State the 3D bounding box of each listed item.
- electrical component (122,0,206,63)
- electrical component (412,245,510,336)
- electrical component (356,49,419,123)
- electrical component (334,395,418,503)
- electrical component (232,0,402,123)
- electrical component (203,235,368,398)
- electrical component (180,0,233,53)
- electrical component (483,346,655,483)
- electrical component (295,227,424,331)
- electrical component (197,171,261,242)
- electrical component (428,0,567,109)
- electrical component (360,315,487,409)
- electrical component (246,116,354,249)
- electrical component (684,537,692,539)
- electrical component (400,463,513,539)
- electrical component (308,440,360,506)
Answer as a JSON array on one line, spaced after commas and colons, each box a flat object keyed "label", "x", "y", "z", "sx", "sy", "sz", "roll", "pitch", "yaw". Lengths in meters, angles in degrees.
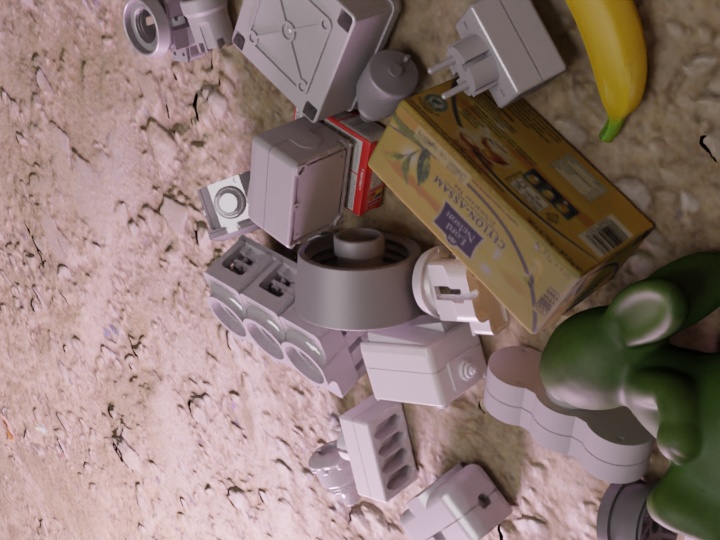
[{"label": "electrical component", "x": -0.173, "y": -0.222, "z": 0.957, "sx": 0.058, "sy": 0.057, "sz": 0.078, "roll": 17, "pitch": 124, "yaw": 41}, {"label": "electrical component", "x": 0.078, "y": 0.010, "z": 0.823, "sx": 0.057, "sy": 0.058, "sz": 0.078, "roll": 1, "pitch": 113, "yaw": 44}, {"label": "electrical component", "x": 0.016, "y": -0.135, "z": 0.818, "sx": 0.040, "sy": 0.040, "sz": 0.078, "roll": 56, "pitch": 156, "yaw": 7}, {"label": "electrical component", "x": 0.005, "y": 0.162, "z": 0.999, "sx": 0.076, "sy": 0.047, "sz": 0.083, "roll": 7, "pitch": 116, "yaw": 45}, {"label": "electrical component", "x": -0.036, "y": -0.190, "z": 0.828, "sx": 0.108, "sy": 0.056, "sz": 0.108, "roll": 46, "pitch": 139, "yaw": 18}, {"label": "electrical component", "x": -0.065, "y": 0.043, "z": 0.971, "sx": 0.150, "sy": 0.061, "sz": 0.089, "roll": 27, "pitch": 151, "yaw": 35}, {"label": "electrical component", "x": -0.130, "y": -0.215, "z": 0.930, "sx": 0.040, "sy": 0.040, "sz": 0.046, "roll": 9, "pitch": 124, "yaw": 44}, {"label": "electrical component", "x": 0.154, "y": 0.092, "z": 0.792, "sx": 0.138, "sy": 0.052, "sz": 0.073, "roll": 29, "pitch": 131, "yaw": 34}, {"label": "electrical component", "x": 0.000, "y": 0.000, "z": 0.866, "sx": 0.108, "sy": 0.108, "sz": 0.060, "roll": 17, "pitch": 117, "yaw": 41}, {"label": "electrical component", "x": -0.103, "y": -0.059, "z": 0.961, "sx": 0.080, "sy": 0.080, "sz": 0.051, "roll": -14, "pitch": 96, "yaw": 50}, {"label": "electrical component", "x": 0.082, "y": -0.138, "z": 0.706, "sx": 0.065, "sy": 0.077, "sz": 0.047, "roll": 62, "pitch": 172, "yaw": 0}, {"label": "electrical component", "x": 0.056, "y": 0.070, "z": 0.878, "sx": 0.096, "sy": 0.062, "sz": 0.061, "roll": 0, "pitch": 112, "yaw": 47}, {"label": "electrical component", "x": -0.052, "y": -0.067, "z": 0.864, "sx": 0.061, "sy": 0.062, "sz": 0.096, "roll": 36, "pitch": 136, "yaw": 31}, {"label": "electrical component", "x": 0.254, "y": 0.180, "z": 0.717, "sx": 0.083, "sy": 0.076, "sz": 0.047, "roll": 18, "pitch": 125, "yaw": 40}, {"label": "electrical component", "x": 0.080, "y": 0.212, "z": 0.942, "sx": 0.059, "sy": 0.054, "sz": 0.095, "roll": 53, "pitch": 140, "yaw": 10}, {"label": "electrical component", "x": -0.019, "y": 0.200, "z": 1.051, "sx": 0.048, "sy": 0.048, "sz": 0.062, "roll": -3, "pitch": 116, "yaw": 48}]
